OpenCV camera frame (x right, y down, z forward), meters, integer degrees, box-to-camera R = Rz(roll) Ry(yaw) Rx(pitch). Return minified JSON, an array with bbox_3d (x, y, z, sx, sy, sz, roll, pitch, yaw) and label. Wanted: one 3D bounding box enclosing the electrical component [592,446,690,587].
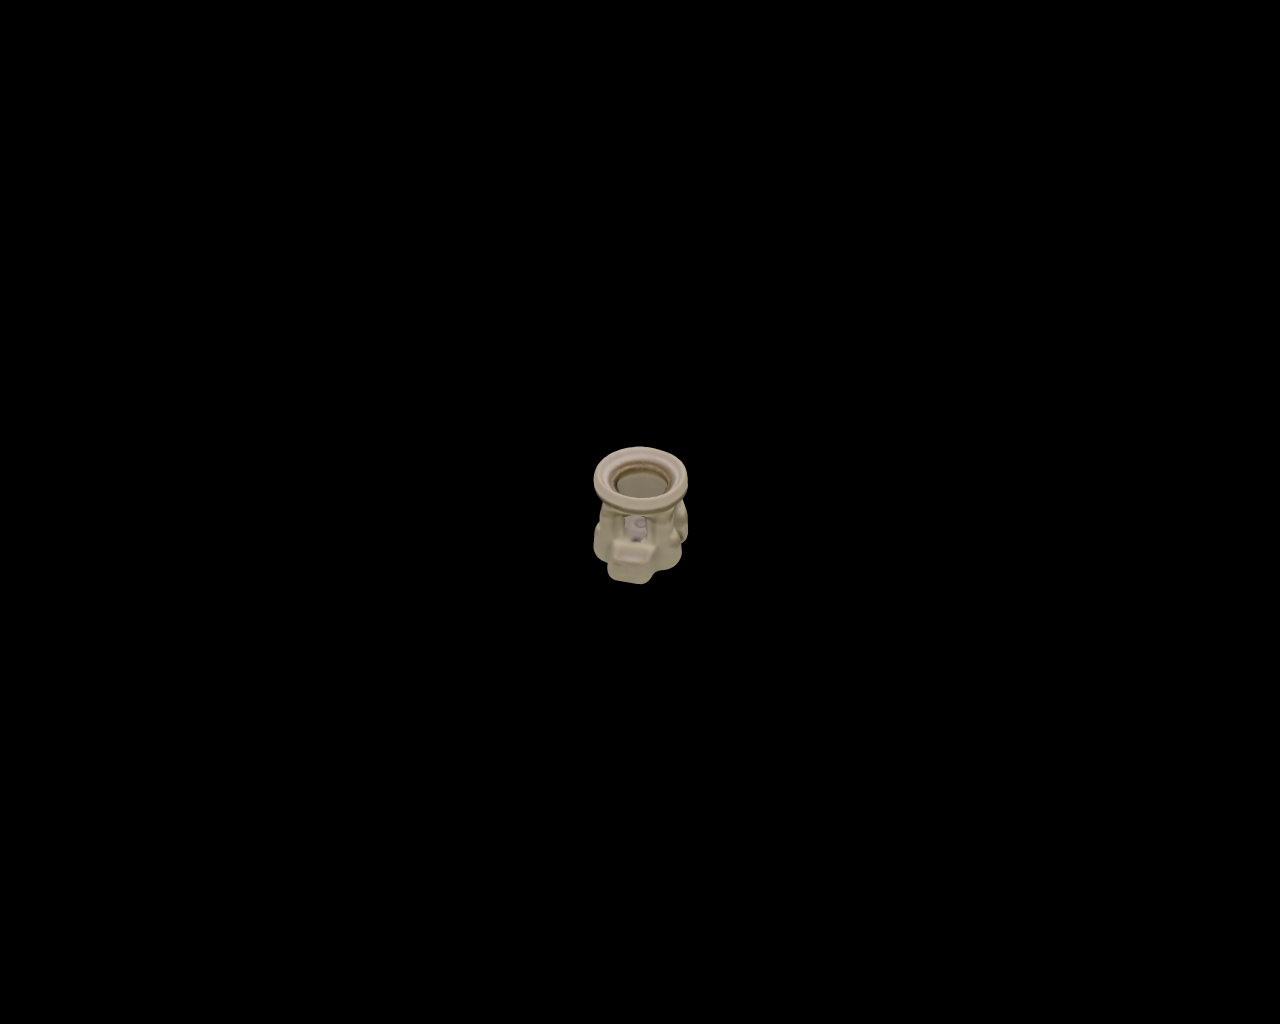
[{"bbox_3d":[0.001,-0.003,0.650,0.058,0.056,0.078,8,40,10],"label":"electrical component"}]
